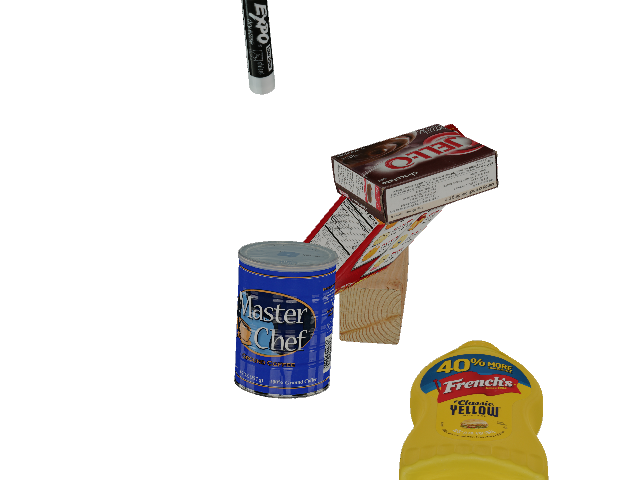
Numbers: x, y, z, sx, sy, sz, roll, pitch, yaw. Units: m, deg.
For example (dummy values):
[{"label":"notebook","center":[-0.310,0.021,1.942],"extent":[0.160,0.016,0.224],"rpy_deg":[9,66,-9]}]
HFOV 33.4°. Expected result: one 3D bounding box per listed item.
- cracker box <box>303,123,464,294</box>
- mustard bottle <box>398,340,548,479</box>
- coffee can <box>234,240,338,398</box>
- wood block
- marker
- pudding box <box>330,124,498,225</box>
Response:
[{"label":"cracker box","center":[0.073,-0.032,1.252],"extent":[0.163,0.072,0.214],"rpy_deg":[-24,-22,-50]},{"label":"mustard bottle","center":[0.112,0.125,0.766],"extent":[0.096,0.058,0.191],"rpy_deg":[0,23,10]},{"label":"coffee can","center":[-0.037,0.080,1.109],"extent":[0.103,0.140,0.103],"rpy_deg":[3,13,-1]},{"label":"wood block","center":[0.085,0.073,1.645],"extent":[0.091,0.090,0.206],"rpy_deg":[3,22,7]},{"label":"marker","center":[-0.044,-0.152,0.724],"extent":[0.020,0.020,0.121],"rpy_deg":[0,-44,3]},{"label":"pudding box","center":[0.079,-0.058,0.898],"extent":[0.113,0.039,0.090],"rpy_deg":[-21,28,-20]}]
